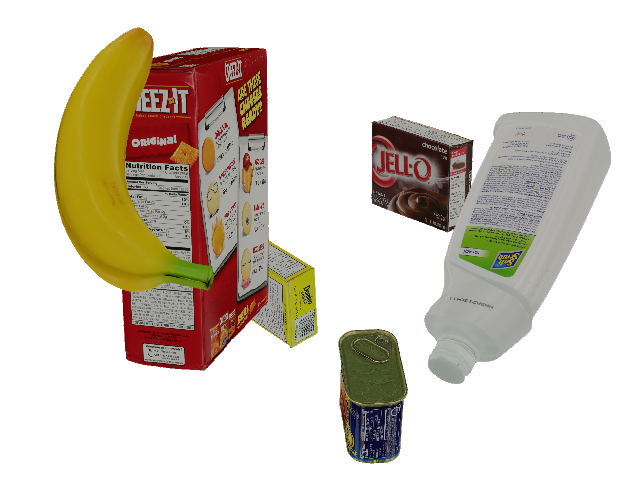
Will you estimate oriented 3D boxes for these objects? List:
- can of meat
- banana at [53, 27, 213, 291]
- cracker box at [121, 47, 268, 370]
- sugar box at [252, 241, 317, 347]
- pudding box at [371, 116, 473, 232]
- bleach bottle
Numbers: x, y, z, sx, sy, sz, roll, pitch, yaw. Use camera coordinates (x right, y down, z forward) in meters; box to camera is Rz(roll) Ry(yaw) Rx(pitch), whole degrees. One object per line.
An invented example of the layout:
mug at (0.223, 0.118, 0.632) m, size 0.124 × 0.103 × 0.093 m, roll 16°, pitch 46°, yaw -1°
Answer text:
can of meat at (0.048, 0.150, 1.021) m, size 0.057 × 0.084 × 0.102 m, roll -3°, pitch 36°, yaw -4°
banana at (-0.110, -0.041, 0.577) m, size 0.069 × 0.198 × 0.037 m, roll -8°, pitch -37°, yaw -14°
cracker box at (-0.093, -0.031, 0.802) m, size 0.072 × 0.214 × 0.164 m, roll 3°, pitch 15°, yaw 13°
sugar box at (-0.077, 0.039, 1.198) m, size 0.048 × 0.093 × 0.176 m, roll -26°, pitch 41°, yaw -31°
pudding box at (0.100, -0.069, 1.070) m, size 0.039 × 0.090 × 0.114 m, roll -22°, pitch 31°, yaw -38°
bleach bottle at (0.141, 0.004, 0.833) m, size 0.103 × 0.250 × 0.068 m, roll 6°, pitch -41°, yaw 37°
